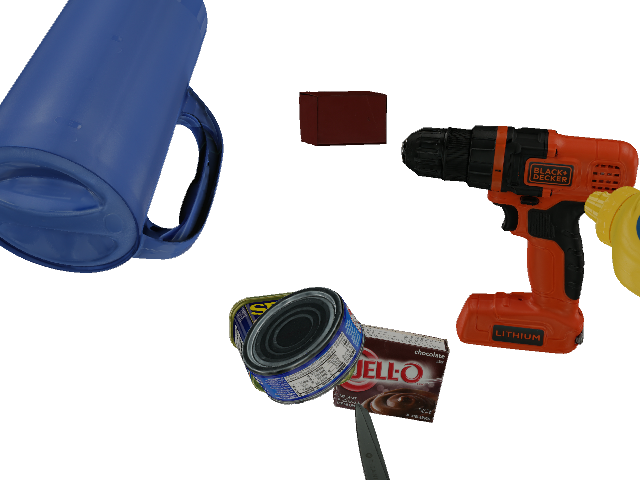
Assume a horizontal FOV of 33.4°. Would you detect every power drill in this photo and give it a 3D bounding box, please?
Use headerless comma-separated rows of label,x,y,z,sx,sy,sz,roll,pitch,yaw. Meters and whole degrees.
power drill,0.155,-0.003,0.874,0.184,0.188,0.057,7,28,11

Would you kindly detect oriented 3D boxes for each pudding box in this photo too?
pudding box,0.076,0.143,1.161,0.113,0.090,0.039,9,23,-3

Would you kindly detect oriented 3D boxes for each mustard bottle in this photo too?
mustard bottle,0.237,0.012,0.645,0.096,0.058,0.192,-25,36,-25

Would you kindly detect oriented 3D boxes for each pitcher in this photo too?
pitcher,-0.157,-0.101,0.811,0.145,0.242,0.149,-5,-42,24

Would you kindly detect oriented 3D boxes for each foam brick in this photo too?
foam brick,0.023,-0.124,1.081,0.078,0.051,0.053,-3,13,-19

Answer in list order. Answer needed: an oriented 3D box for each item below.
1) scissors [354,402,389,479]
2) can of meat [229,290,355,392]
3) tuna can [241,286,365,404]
scissors,0.056,0.162,0.600,0.096,0.016,0.201,8,31,4
can of meat,-0.025,0.092,0.973,0.102,0.057,0.084,-6,28,-15
tuna can,-0.013,0.074,0.766,0.086,0.033,0.086,-25,32,16
